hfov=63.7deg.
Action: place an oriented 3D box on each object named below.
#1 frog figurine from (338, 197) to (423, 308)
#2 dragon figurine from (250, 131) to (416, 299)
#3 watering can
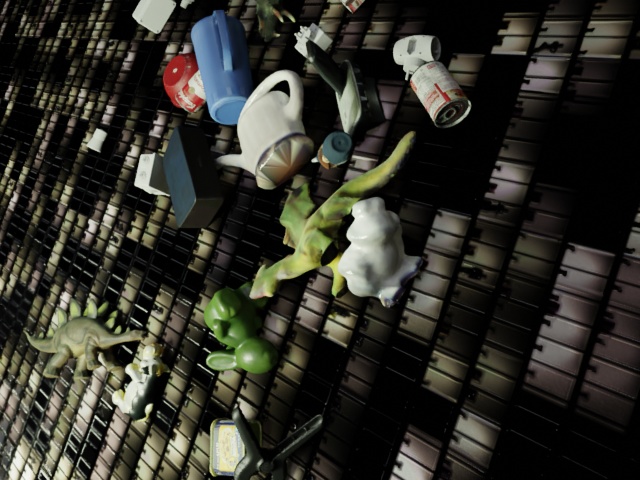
[{"bbox_3d":[0.083,0.012,0.847,0.139,0.158,0.123,-39,16,-17],"label":"frog figurine"},{"bbox_3d":[0.003,-0.049,0.975,0.245,0.120,0.411,29,85,46],"label":"dragon figurine"},{"bbox_3d":[-0.132,-0.202,1.117,0.342,0.104,0.229,-46,54,33],"label":"watering can"}]
